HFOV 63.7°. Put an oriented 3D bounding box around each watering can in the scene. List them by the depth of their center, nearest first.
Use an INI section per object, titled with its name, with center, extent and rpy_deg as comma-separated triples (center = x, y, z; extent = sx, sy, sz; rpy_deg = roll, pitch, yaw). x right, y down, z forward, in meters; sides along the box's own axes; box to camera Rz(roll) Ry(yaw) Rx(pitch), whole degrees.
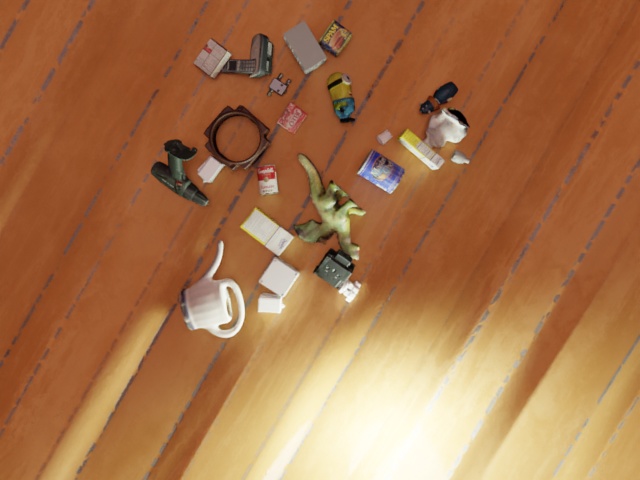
[watering can]
center = -0.397, 0.187, 1.837
extent = 0.224, 0.104, 0.346
rpy_deg = -13, 94, 1

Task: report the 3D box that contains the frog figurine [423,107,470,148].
[frog figurine]
center = 0.445, -0.390, 1.843
extent = 0.137, 0.126, 0.156
rpy_deg = 28, 130, -11

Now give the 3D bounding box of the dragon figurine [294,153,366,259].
[dragon figurine]
center = 0.006, -0.093, 1.839
extent = 0.410, 0.123, 0.241
rpy_deg = 43, 100, -2
